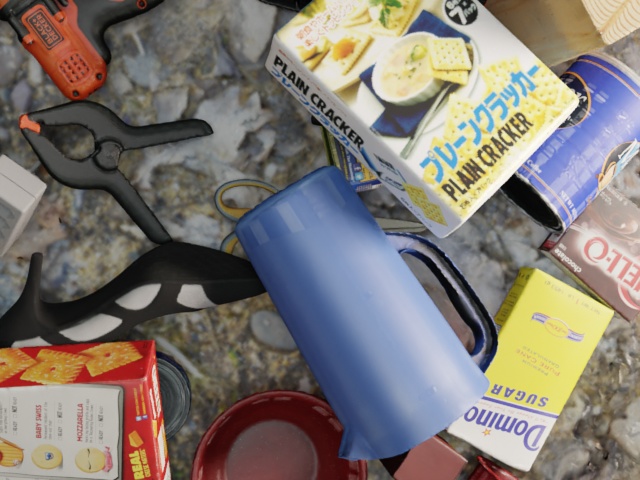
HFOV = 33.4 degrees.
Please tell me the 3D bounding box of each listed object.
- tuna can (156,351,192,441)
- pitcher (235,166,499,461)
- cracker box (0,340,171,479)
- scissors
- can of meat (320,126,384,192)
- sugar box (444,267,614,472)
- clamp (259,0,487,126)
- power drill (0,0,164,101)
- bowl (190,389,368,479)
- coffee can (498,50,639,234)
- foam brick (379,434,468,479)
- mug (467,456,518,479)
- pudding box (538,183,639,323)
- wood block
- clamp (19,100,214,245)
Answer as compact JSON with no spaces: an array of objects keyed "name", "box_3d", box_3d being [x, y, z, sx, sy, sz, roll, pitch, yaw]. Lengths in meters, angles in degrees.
[{"name":"tuna can","box_3d":[-0.160,0.145,0.977,0.086,0.034,0.086,0,92,-7]},{"name":"pitcher","box_3d":[0.039,0.056,0.931,0.145,0.149,0.243,-31,90,24]},{"name":"cracker box","box_3d":[-0.240,0.175,0.913,0.213,0.072,0.164,-3,115,1]},{"name":"scissors","box_3d":[-0.007,0.001,1.001,0.201,0.016,0.096,18,91,-7]},{"name":"can of meat","box_3d":[0.047,-0.096,0.985,0.084,0.057,0.102,-13,93,-5]},{"name":"sugar box","box_3d":[0.195,0.123,1.016,0.093,0.048,0.176,28,87,-8]},{"name":"clamp","box_3d":[0.058,-0.185,0.966,0.210,0.036,0.164,-11,64,-9]},{"name":"power drill","box_3d":[-0.204,-0.245,0.948,0.187,0.057,0.184,-36,100,-2]},{"name":"bowl","box_3d":[-0.040,0.214,0.981,0.162,0.055,0.162,0,91,-11]},{"name":"coffee can","box_3d":[0.233,-0.090,0.985,0.103,0.103,0.140,44,86,-7]},{"name":"foam brick","box_3d":[0.093,0.202,0.989,0.051,0.078,0.053,36,87,-9]},{"name":"mug","box_3d":[0.169,0.267,1.004,0.117,0.093,0.081,34,93,-43]},{"name":"pudding box","box_3d":[0.281,0.011,1.027,0.113,0.039,0.090,39,87,-7]},{"name":"wood block","box_3d":[0.224,-0.212,0.928,0.090,0.206,0.090,-30,96,-6]},{"name":"clamp","box_3d":[-0.188,-0.066,0.957,0.171,0.039,0.120,12,87,-17]}]
